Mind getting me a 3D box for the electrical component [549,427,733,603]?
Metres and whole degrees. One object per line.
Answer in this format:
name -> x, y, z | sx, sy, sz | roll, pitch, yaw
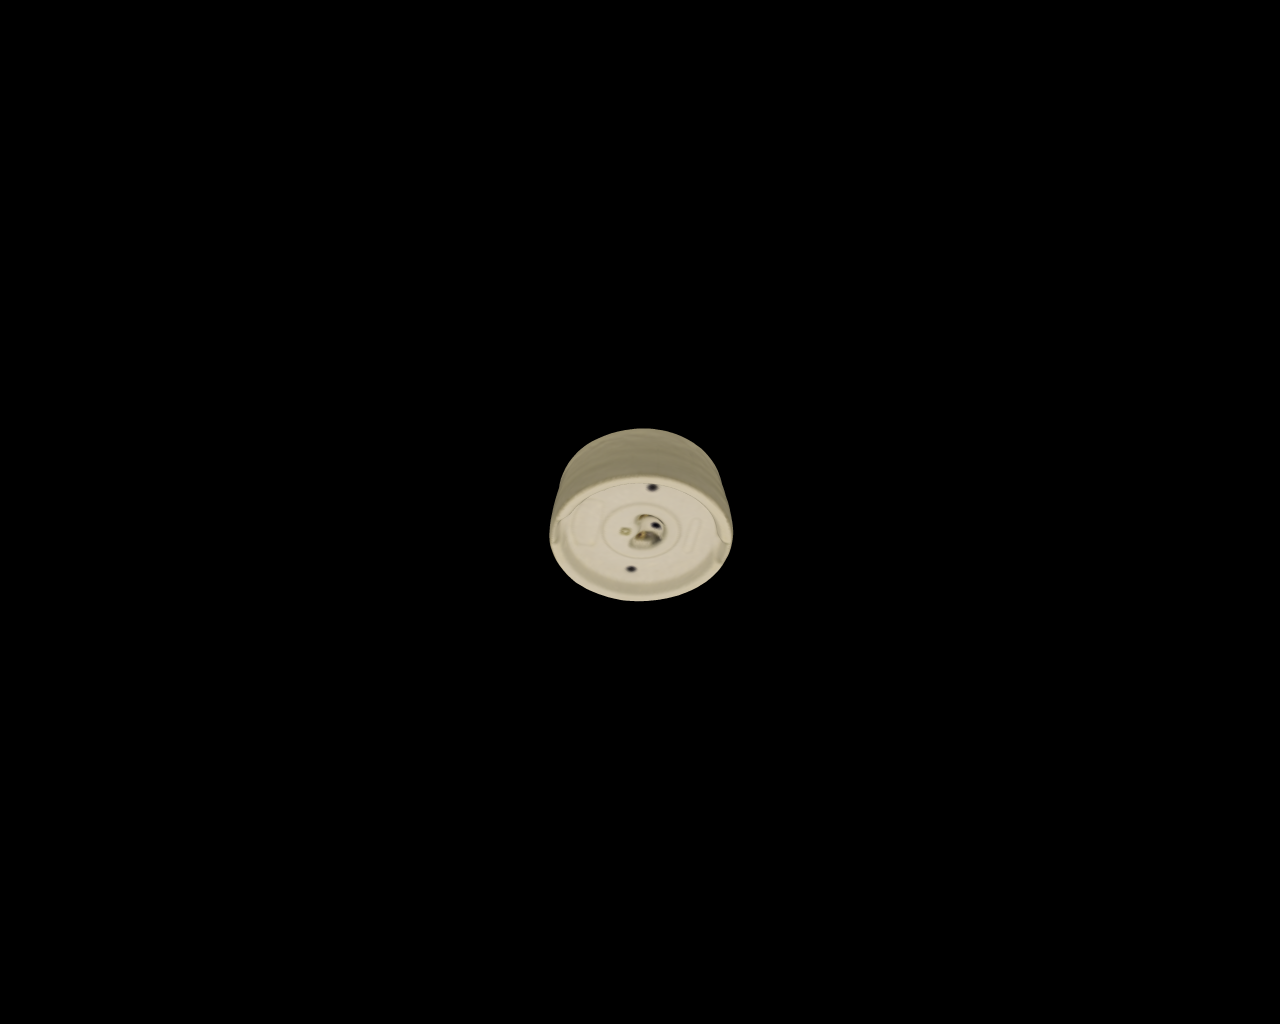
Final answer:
electrical component -> 0.001, -0.003, 0.650 | 0.108, 0.108, 0.060 | 0, 44, 0
